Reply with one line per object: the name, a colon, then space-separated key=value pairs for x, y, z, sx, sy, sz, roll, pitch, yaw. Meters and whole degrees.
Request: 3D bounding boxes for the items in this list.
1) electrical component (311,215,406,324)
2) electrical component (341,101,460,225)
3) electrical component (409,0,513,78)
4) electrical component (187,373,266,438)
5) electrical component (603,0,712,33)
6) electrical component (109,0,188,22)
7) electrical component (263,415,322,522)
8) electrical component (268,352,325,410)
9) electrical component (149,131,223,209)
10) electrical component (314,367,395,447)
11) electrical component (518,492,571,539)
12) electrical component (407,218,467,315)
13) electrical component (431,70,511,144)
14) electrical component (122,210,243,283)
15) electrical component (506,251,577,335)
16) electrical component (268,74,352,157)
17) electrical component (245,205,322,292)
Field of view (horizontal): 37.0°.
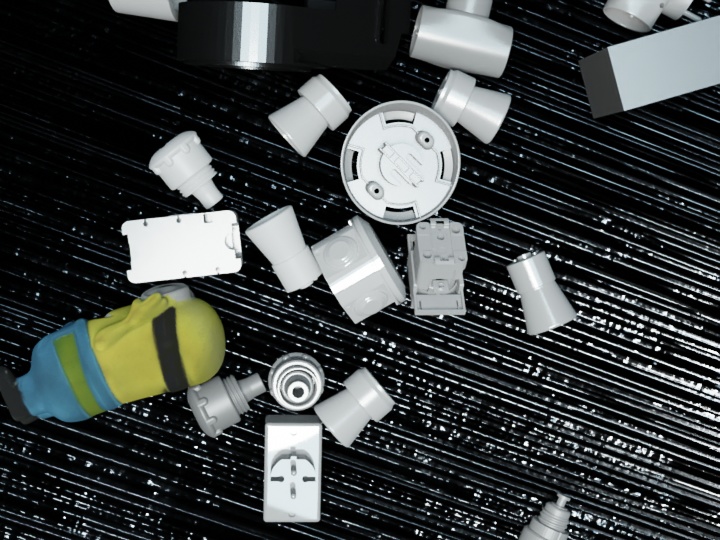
electrical component: x=0.000 y=0.000 z=0.878 sx=0.051 sy=0.080 sz=0.080 roll=-30 pitch=96 yaw=4
electrical component: x=0.032 y=-0.087 z=0.882 sx=0.099 sy=0.064 sz=0.099 roll=0 pitch=94 yaw=-4
electrical component: x=0.087 y=-0.206 z=0.888 sx=0.077 sy=0.043 sz=0.079 roll=12 pitch=93 yaw=-5
electrical component: x=-0.109 y=0.107 z=0.895 sx=0.062 sy=0.048 sz=0.048 roll=-26 pitch=96 yaw=-9
electrical component: x=0.256 y=-0.235 z=0.900 sx=0.079 sy=0.043 sz=0.077 roll=26 pitch=91 yaw=-6
electrical component: x=-0.171 y=-0.249 z=0.836 sx=0.060 sy=0.108 sz=0.108 roll=3 pitch=94 yaw=1
electrical component: x=-0.055 y=0.167 z=0.886 sx=0.047 sy=0.076 sz=0.083 roll=1 pitch=94 yaw=-5
electrical component: x=-0.052 y=0.095 z=0.888 sx=0.048 sy=0.062 sz=0.048 roll=0 pitch=94 yaw=-5
electrical component: x=-0.138 y=-0.079 z=0.880 sx=0.048 sy=0.048 sz=0.062 roll=-38 pitch=103 yaw=-1
electrical component: x=-0.004 y=0.114 z=0.902 sx=0.055 sy=0.045 sz=0.045 roll=-40 pitch=96 yaw=-1
electrical component: x=0.160 y=0.229 z=0.925 sx=0.040 sy=0.040 sz=0.078 roll=24 pitch=92 yaw=-6
electrical component: x=0.063 y=-0.005 z=0.884 sx=0.042 sy=0.063 sz=0.081 roll=-1 pitch=53 yaw=-4
electrical component: x=0.091 y=-0.136 z=0.893 sx=0.055 sy=0.045 sz=0.045 roll=25 pitch=92 yaw=-5
electrical component: x=-0.143 y=-0.020 z=0.876 sx=0.089 sy=0.056 sz=0.050 roll=-6 pitch=94 yaw=-4
electrical component: x=0.151 y=0.017 z=0.910 sx=0.044 sy=0.044 sz=0.065 roll=-23 pitch=91 yaw=-3
electrical component: x=-0.041 y=-0.127 z=0.883 sx=0.055 sy=0.045 sz=0.045 roll=-42 pitch=96 yaw=-1
electrical component: x=-0.060 y=-0.015 z=0.892 sx=0.044 sy=0.044 sz=0.065 roll=-30 pitch=100 yaw=-2
